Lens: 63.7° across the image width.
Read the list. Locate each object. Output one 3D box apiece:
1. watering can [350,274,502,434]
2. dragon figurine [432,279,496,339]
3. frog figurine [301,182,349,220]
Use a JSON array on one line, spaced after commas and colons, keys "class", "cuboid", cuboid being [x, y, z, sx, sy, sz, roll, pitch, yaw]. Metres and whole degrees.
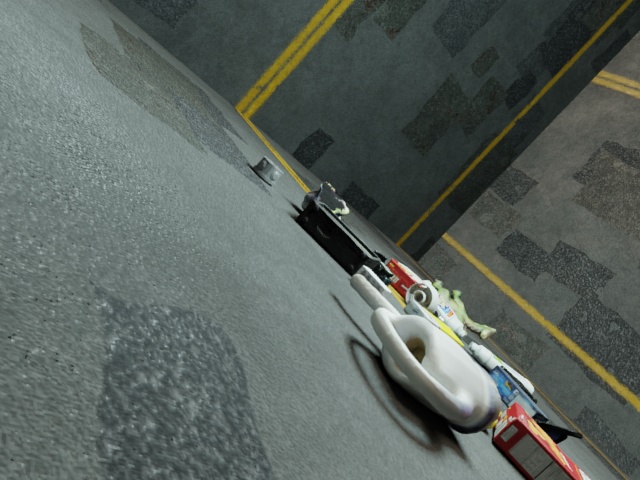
[{"class": "watering can", "cuboid": [0.159, 0.176, 0.829, 0.222, 0.103, 0.353, 41, 8, -20]}, {"class": "dragon figurine", "cuboid": [0.482, 0.266, 1.972, 0.409, 0.121, 0.246, 25, 16, -7]}, {"class": "frog figurine", "cuboid": [0.005, -0.077, 1.521, 0.137, 0.125, 0.156, 35, -29, 1]}]
